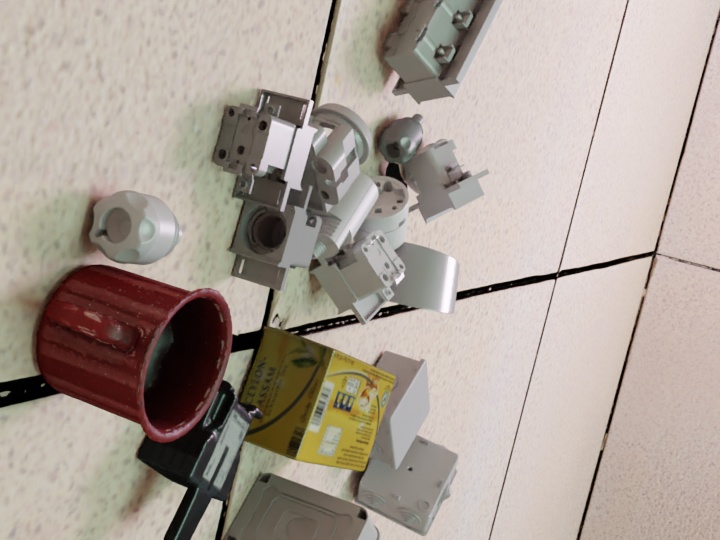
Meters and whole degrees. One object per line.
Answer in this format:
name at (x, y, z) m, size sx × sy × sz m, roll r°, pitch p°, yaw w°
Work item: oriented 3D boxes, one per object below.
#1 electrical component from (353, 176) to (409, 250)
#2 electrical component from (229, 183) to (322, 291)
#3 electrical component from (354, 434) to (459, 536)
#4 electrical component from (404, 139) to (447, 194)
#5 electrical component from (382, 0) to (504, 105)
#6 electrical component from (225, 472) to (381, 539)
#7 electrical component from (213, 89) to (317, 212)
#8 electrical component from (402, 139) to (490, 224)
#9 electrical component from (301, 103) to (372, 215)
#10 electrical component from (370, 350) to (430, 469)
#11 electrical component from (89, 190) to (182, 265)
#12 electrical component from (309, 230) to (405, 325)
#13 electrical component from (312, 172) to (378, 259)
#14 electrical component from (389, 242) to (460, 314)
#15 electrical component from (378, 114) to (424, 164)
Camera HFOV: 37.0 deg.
electrical component at (0.017, -0.048, 0.957) m, size 0.055 × 0.055 × 0.047 m, roll -56°, pitch 155°, yaw -36°
electrical component at (-0.061, -0.027, 0.808) m, size 0.064 × 0.042 × 0.081 m, roll 13°, pitch 94°, yaw -69°
electrical component at (0.052, 0.226, 1.171) m, size 0.099 × 0.100 × 0.048 m, roll -58°, pitch 166°, yaw -32°
electrical component at (0.074, -0.105, 1.064) m, size 0.062 × 0.048 × 0.048 m, roll -62°, pitch 156°, yaw -43°
electrical component at (0.073, -0.215, 0.950) m, size 0.063 × 0.079 × 0.121 m, roll 43°, pitch 62°, yaw -33°
electrical component at (-0.048, 0.233, 0.924) m, size 0.078 × 0.113 × 0.057 m, roll -61°, pitch 151°, yaw -29°
electrical component at (-0.067, -0.086, 0.752) m, size 0.064 × 0.042 × 0.081 m, roll 9°, pitch 97°, yaw -65°
electrical component at (0.074, -0.084, 0.997) m, size 0.042 × 0.081 × 0.063 m, roll -29°, pitch 94°, yaw -38°
electrical component at (-0.027, -0.090, 0.824) m, size 0.057 × 0.058 × 0.078 m, roll -54°, pitch 151°, yaw -32°
electrical component at (0.032, 0.145, 1.131) m, size 0.099 × 0.048 × 0.099 m, roll -55°, pitch 151°, yaw -37°
electrical component at (-0.130, -0.024, 0.648) m, size 0.062 × 0.043 × 0.043 m, roll 8°, pitch 98°, yaw -69°
electrical component at (0.000, 0.000, 0.922) m, size 0.081 × 0.064 × 0.042 m, roll 56°, pitch 38°, yaw -9°
electrical component at (-0.022, -0.041, 0.885) m, size 0.081 × 0.043 × 0.043 m, roll -59°, pitch 153°, yaw -31°
electrical component at (0.044, 0.010, 1.005) m, size 0.099 × 0.099 × 0.064 m, roll 41°, pitch 61°, yaw -66°
electrical component at (0.042, -0.124, 0.989) m, size 0.061 × 0.035 × 0.035 m, roll -54°, pitch 150°, yaw -44°
